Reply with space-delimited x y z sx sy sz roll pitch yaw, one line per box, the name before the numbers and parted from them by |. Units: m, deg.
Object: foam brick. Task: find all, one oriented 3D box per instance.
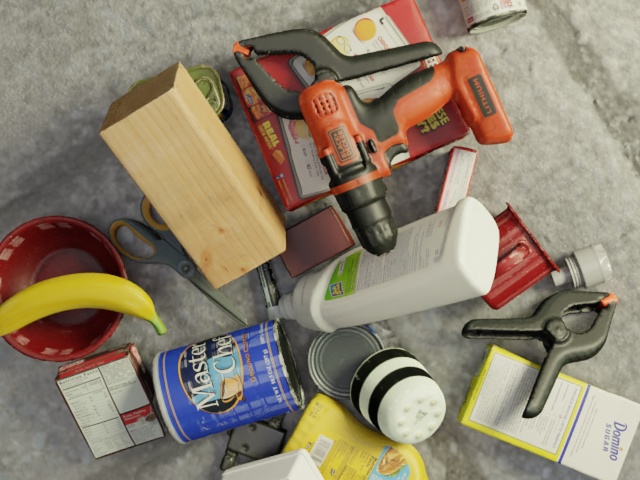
foam brick | -0.008 0.001 1.169 0.078 0.053 0.051 -28 88 4

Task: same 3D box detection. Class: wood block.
wood block | -0.126 -0.066 1.100 0.090 0.091 0.206 -29 114 12

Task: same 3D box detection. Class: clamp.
clamp | 0.013 -0.167 1.102 0.210 0.036 0.164 29 90 -2
clamp | 0.238 0.098 1.135 0.171 0.039 0.120 -36 76 -22

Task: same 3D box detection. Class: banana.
banana | -0.264 0.070 1.142 0.198 0.037 0.069 -1 89 5

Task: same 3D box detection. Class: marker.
marker | -0.062 0.030 1.191 0.020 0.020 0.121 -15 89 4

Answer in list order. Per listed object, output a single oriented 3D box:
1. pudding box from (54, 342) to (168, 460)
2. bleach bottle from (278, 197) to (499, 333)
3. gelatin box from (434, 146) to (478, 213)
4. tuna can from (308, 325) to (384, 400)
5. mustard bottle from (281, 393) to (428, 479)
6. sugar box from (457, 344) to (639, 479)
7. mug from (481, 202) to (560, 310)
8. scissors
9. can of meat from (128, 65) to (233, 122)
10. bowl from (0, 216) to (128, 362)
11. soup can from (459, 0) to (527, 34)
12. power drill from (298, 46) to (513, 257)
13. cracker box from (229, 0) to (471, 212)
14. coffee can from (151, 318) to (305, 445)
pudding box | -0.228 0.178 1.178 0.090 0.039 0.113 -18 110 5
bleach bottle | 0.061 0.037 1.119 0.251 0.102 0.068 -18 131 36
gelatin box | 0.144 -0.053 1.146 0.030 0.073 0.089 13 91 4
tuna can | 0.030 0.132 1.176 0.086 0.033 0.086 0 90 5
mustard bottle | 0.056 0.252 1.162 0.191 0.058 0.096 29 97 4
sugar box | 0.248 0.187 1.153 0.176 0.048 0.093 22 89 1
mug | 0.193 0.022 1.124 0.081 0.117 0.093 -37 91 9
scissors | -0.143 0.012 1.175 0.202 0.016 0.096 25 84 19
can of meat | -0.149 -0.149 1.164 0.102 0.084 0.057 -13 89 5
bowl | -0.287 0.053 1.191 0.162 0.055 0.162 0 90 5
soup can | 0.177 -0.281 1.145 0.068 0.068 0.102 -16 89 4
power drill | 0.092 -0.097 1.063 0.187 0.057 0.184 -23 95 -3
cracker box | 0.032 -0.145 1.157 0.214 0.072 0.164 -23 90 3
coffee can | -0.098 0.152 1.153 0.140 0.103 0.103 -17 89 4
